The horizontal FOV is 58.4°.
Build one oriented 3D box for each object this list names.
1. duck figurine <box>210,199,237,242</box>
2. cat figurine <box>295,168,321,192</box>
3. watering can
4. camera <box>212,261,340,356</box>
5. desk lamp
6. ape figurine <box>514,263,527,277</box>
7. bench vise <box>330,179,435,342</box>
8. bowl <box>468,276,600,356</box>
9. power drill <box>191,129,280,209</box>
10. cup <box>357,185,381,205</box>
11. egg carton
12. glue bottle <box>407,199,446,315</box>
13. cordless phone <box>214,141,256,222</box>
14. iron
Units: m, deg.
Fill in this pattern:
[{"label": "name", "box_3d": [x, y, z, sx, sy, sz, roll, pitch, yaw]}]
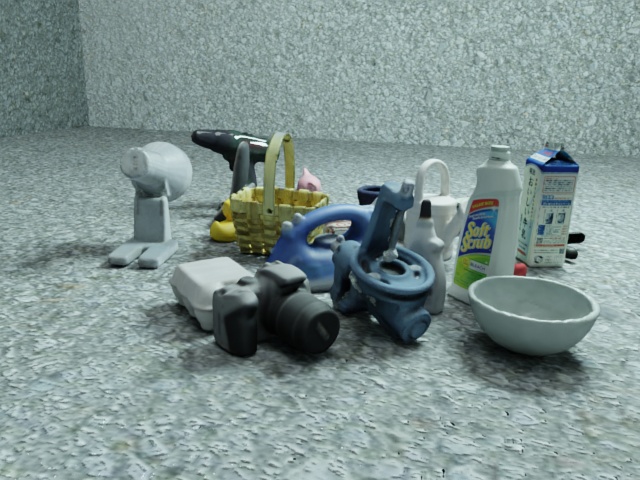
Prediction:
[{"label": "duck figurine", "box_3d": [-0.191, -0.047, 1.230, 0.077, 0.086, 0.105, 14, 20, 35]}, {"label": "cat figurine", "box_3d": [-0.027, -0.128, 1.463, 0.067, 0.118, 0.128, 4, 17, 7]}, {"label": "watering can", "box_3d": [0.227, -0.062, 1.130, 0.172, 0.194, 0.101, 11, 19, 29]}, {"label": "camera", "box_3d": [-0.050, 0.092, 0.748, 0.144, 0.101, 0.136, -11, 21, -37]}, {"label": "desk lamp", "box_3d": [-0.323, -0.078, 1.097, 0.118, 0.214, 0.203, 2, 17, 2]}, {"label": "ape figurine", "box_3d": [0.314, 0.036, 0.988, 0.076, 0.092, 0.077, -9, 19, -31]}, {"label": "bench vise", "box_3d": [0.072, 0.014, 0.811, 0.206, 0.220, 0.122, 15, 21, 38]}, {"label": "bowl", "box_3d": [0.281, 0.109, 0.769, 0.167, 0.075, 0.167, 2, 16, 0]}, {"label": "power drill", "box_3d": [-0.212, -0.178, 1.456, 0.230, 0.208, 0.075, -8, 19, -30]}, {"label": "cup", "box_3d": [0.130, -0.079, 1.352, 0.091, 0.095, 0.117, 1, 16, -1]}, {"label": "egg carton", "box_3d": [-0.154, 0.076, 0.848, 0.107, 0.069, 0.149, -9, 19, -32]}, {"label": "glue bottle", "box_3d": [0.157, 0.023, 0.872, 0.077, 0.173, 0.037, 13, 20, 33]}, {"label": "cordless phone", "box_3d": [-0.197, -0.135, 1.353, 0.094, 0.185, 0.147, 2, 17, 0]}, {"label": "iron", "box_3d": [0.009, 0.004, 0.980, 0.259, 0.141, 0.118, -8, 19, -29]}]
